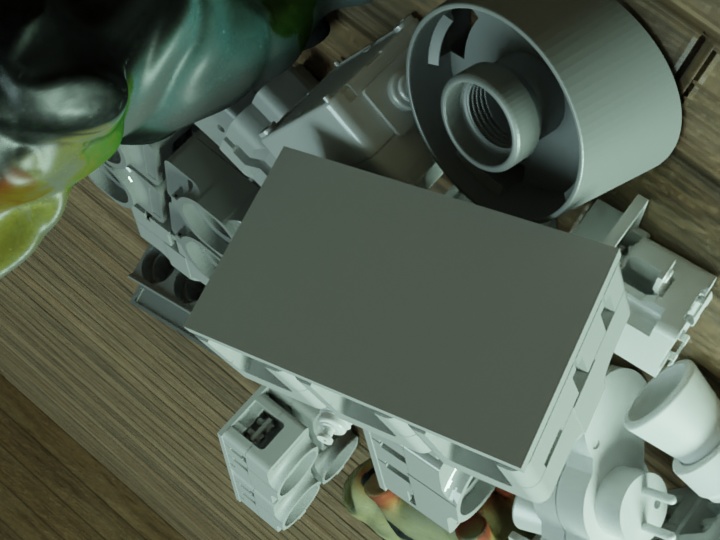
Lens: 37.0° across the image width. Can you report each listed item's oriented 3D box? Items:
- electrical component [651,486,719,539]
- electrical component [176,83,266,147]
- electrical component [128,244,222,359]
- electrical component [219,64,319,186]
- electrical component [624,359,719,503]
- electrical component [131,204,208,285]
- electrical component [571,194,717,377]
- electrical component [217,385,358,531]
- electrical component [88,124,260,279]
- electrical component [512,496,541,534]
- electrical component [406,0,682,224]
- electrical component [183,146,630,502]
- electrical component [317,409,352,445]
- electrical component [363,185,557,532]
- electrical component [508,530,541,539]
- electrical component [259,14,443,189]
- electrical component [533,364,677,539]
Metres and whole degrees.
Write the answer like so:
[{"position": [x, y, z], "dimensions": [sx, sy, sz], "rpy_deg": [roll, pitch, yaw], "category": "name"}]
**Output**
[{"position": [0.210, 0.162, 0.560], "dimensions": [0.089, 0.061, 0.150], "rpy_deg": [43, 158, 0], "category": "electrical component"}, {"position": [-0.101, -0.101, 0.588], "dimensions": [0.083, 0.075, 0.047], "rpy_deg": [43, 158, 0], "category": "electrical component"}, {"position": [-0.114, 0.018, 0.840], "dimensions": [0.121, 0.078, 0.063], "rpy_deg": [26, 174, 36], "category": "electrical component"}, {"position": [-0.033, -0.065, 0.564], "dimensions": [0.057, 0.058, 0.078], "rpy_deg": [46, 158, -1], "category": "electrical component"}, {"position": [0.161, 0.077, 0.511], "dimensions": [0.055, 0.045, 0.045], "rpy_deg": [43, 158, -1], "category": "electrical component"}, {"position": [-0.116, -0.029, 0.779], "dimensions": [0.089, 0.050, 0.055], "rpy_deg": [35, 157, 18], "category": "electrical component"}, {"position": [0.117, 0.011, 0.470], "dimensions": [0.064, 0.042, 0.081], "rpy_deg": [34, 157, 18], "category": "electrical component"}, {"position": [-0.057, 0.152, 0.934], "dimensions": [0.060, 0.105, 0.186], "rpy_deg": [36, 157, 16], "category": "electrical component"}, {"position": [-0.112, -0.063, 0.697], "dimensions": [0.186, 0.060, 0.105], "rpy_deg": [39, 158, 10], "category": "electrical component"}, {"position": [0.135, 0.161, 0.708], "dimensions": [0.055, 0.045, 0.045], "rpy_deg": [22, 150, 41], "category": "electrical component"}, {"position": [0.067, -0.068, 0.413], "dimensions": [0.099, 0.064, 0.099], "rpy_deg": [39, 147, 31], "category": "electrical component"}, {"position": [0.021, 0.020, 0.433], "dimensions": [0.150, 0.089, 0.061], "rpy_deg": [20, 163, 27], "category": "electrical component"}, {"position": [-0.009, 0.092, 0.791], "dimensions": [0.040, 0.078, 0.040], "rpy_deg": [21, 151, 13], "category": "electrical component"}, {"position": [0.055, 0.053, 0.565], "dimensions": [0.060, 0.105, 0.186], "rpy_deg": [31, 155, 27], "category": "electrical component"}, {"position": [0.167, 0.215, 0.725], "dimensions": [0.121, 0.063, 0.078], "rpy_deg": [19, 145, 46], "category": "electrical component"}, {"position": [0.009, -0.065, 0.485], "dimensions": [0.061, 0.061, 0.096], "rpy_deg": [49, 157, -14], "category": "electrical component"}, {"position": [0.132, 0.118, 0.554], "dimensions": [0.074, 0.052, 0.138], "rpy_deg": [10, 104, 54], "category": "electrical component"}]
